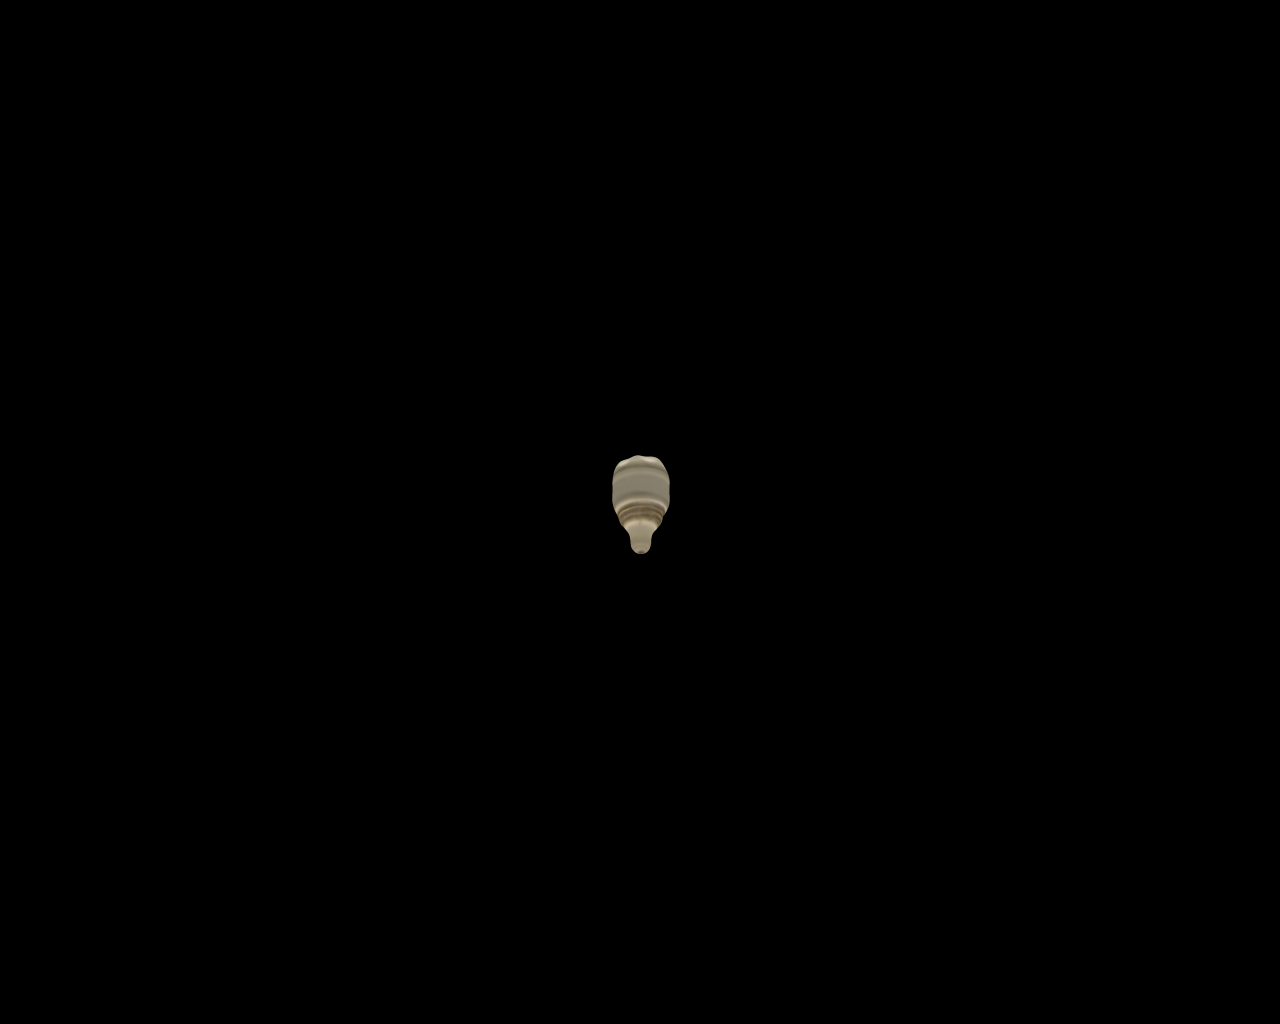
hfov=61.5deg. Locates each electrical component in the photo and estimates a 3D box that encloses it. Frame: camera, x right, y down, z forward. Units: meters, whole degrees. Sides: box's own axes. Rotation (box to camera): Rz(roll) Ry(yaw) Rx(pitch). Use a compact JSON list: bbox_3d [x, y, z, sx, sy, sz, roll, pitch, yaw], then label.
[{"bbox_3d":[0.001,-0.003,0.650,0.035,0.061,0.035,0,-28,0],"label":"electrical component"}]
